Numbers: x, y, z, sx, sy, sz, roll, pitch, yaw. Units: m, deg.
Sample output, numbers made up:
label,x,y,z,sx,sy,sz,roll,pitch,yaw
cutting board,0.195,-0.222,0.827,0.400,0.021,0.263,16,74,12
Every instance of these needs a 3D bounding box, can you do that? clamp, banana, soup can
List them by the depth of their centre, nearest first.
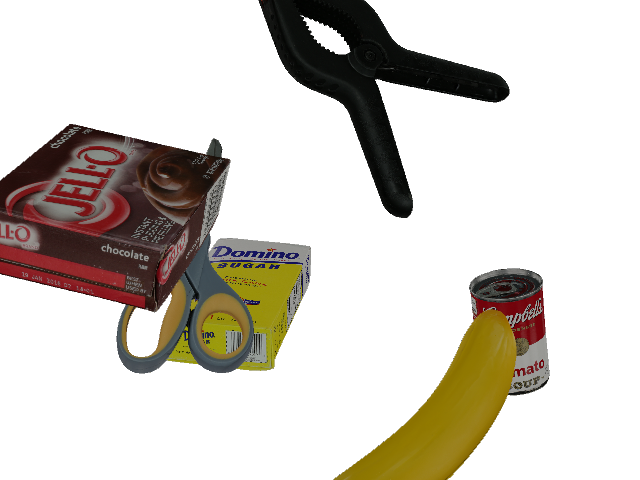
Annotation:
label,x,y,z,sx,sy,sz,roll,pitch,yaw
banana,0.057,0.101,0.588,0.197,0.037,0.070,-37,38,-28
clamp,0.031,-0.124,0.817,0.210,0.164,0.036,35,-32,-4
soup can,0.179,0.086,1.011,0.068,0.102,0.068,-8,21,3

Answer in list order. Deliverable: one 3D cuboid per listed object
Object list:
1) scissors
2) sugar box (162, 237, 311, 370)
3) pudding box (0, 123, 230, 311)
label,x,y,z,sx,sy,sz,roll,pitch,yaw
scissors,-0.070,0.012,0.727,0.096,0.201,0.016,20,-37,7
sugar box,-0.068,0.050,0.935,0.093,0.048,0.176,5,26,8
pudding box,-0.102,-0.015,0.514,0.090,0.039,0.113,14,25,5
